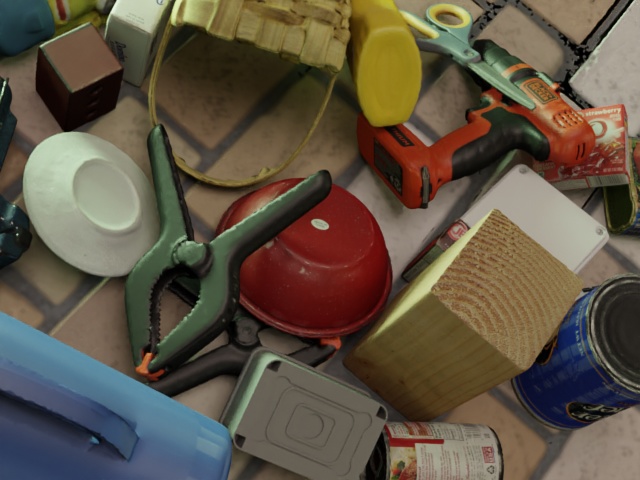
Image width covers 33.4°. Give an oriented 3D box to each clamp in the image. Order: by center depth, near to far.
[{"bbox_3d":[-0.105,0.008,0.853,0.165,0.036,0.210,24,77,20],"label":"clamp"},{"bbox_3d":[-0.070,0.071,0.886,0.171,0.039,0.120,-1,74,-19],"label":"clamp"}]

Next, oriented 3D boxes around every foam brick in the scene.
[{"bbox_3d":[-0.205,-0.136,0.905,0.053,0.078,0.051,-32,82,-24],"label":"foam brick"}]

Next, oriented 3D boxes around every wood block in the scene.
[{"bbox_3d":[0.106,0.069,0.846,0.090,0.206,0.090,40,63,1],"label":"wood block"}]

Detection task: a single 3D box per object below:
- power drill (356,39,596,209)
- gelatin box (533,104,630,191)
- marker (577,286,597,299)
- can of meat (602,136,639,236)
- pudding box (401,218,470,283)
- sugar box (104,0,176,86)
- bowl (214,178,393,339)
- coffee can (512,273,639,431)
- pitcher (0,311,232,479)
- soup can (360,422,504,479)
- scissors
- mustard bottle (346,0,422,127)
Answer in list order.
[{"bbox_3d":[0.132,-0.112,0.988,0.187,0.057,0.185,-22,46,-15],"label":"power drill"},{"bbox_3d":[0.250,-0.087,1.025,0.089,0.030,0.073,-5,67,24],"label":"gelatin box"},{"bbox_3d":[0.261,0.052,1.005,0.121,0.020,0.020,-8,72,-20],"label":"marker"},{"bbox_3d":[0.327,-0.051,1.046,0.083,0.057,0.102,4,67,-12],"label":"can of meat"},{"bbox_3d":[0.134,0.044,0.930,0.113,0.090,0.039,46,65,3],"label":"pudding box"},{"bbox_3d":[-0.141,-0.234,0.954,0.048,0.093,0.176,25,64,-5],"label":"sugar box"},{"bbox_3d":[-0.006,0.001,0.902,0.162,0.055,0.162,10,51,-13],"label":"bowl"},{"bbox_3d":[0.239,0.099,0.911,0.102,0.140,0.103,6,68,-15],"label":"coffee can"},{"bbox_3d":[-0.186,0.136,0.756,0.242,0.149,0.145,26,107,-15],"label":"pitcher"},{"bbox_3d":[0.090,0.183,0.873,0.102,0.069,0.068,4,68,-16],"label":"soup can"},{"bbox_3d":[0.148,-0.181,1.012,0.202,0.016,0.096,33,50,32],"label":"scissors"},{"bbox_3d":[0.046,-0.187,0.976,0.058,0.096,0.191,-8,34,-4],"label":"mustard bottle"}]
